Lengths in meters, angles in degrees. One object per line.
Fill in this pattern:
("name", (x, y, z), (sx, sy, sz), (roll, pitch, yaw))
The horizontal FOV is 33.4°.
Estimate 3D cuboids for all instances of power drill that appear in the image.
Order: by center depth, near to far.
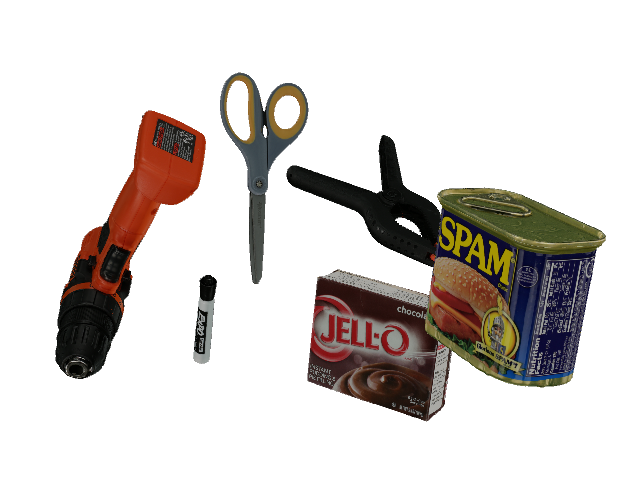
("power drill", (-0.161, 0.000, 0.874), (0.057, 0.188, 0.184), (24, 29, -19))

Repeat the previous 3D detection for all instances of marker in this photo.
("marker", (-0.128, 0.087, 1.187), (0.020, 0.121, 0.020), (6, 37, -5))

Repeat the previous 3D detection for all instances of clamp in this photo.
("clamp", (0.069, -0.043, 1.267), (0.164, 0.036, 0.210), (-16, 51, -29))

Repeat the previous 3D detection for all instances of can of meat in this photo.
("can of meat", (0.103, 0.024, 0.594), (0.057, 0.084, 0.102), (-3, 20, -27))

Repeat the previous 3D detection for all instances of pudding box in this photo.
("pudding box", (0.047, 0.080, 0.838), (0.114, 0.090, 0.039), (14, 19, 27))

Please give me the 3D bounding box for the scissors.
("scissors", (-0.044, -0.067, 1.038), (0.096, 0.202, 0.016), (-15, 7, -17))
